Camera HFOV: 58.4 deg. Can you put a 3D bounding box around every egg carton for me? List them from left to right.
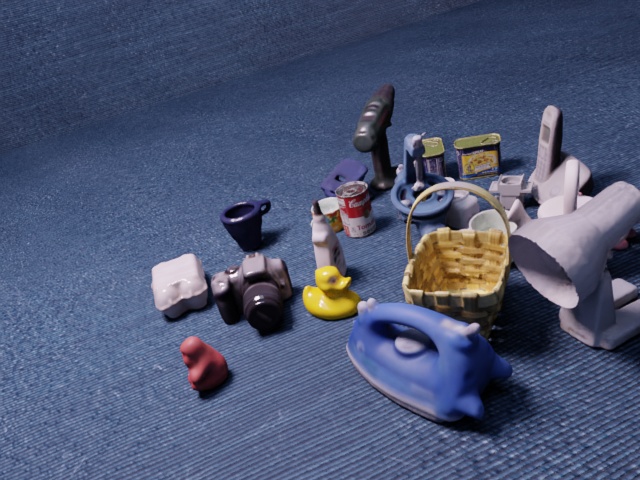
[{"bbox_3d":[-0.279,0.088,1.138,0.107,0.069,0.150,-20,30,-9],"label":"egg carton"}]

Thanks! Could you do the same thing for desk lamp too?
[{"bbox_3d":[0.367,0.038,0.777,0.203,0.214,0.117,-24,31,-15],"label":"desk lamp"}]

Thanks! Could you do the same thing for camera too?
[{"bbox_3d":[-0.122,0.095,1.021,0.143,0.101,0.136,-16,29,-1],"label":"camera"}]

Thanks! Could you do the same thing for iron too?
[{"bbox_3d":[0.122,0.140,0.789,0.257,0.142,0.119,13,40,40],"label":"iron"}]

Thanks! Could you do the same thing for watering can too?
[{"bbox_3d":[0.390,-0.032,0.908,0.172,0.194,0.101,-10,30,10],"label":"watering can"}]

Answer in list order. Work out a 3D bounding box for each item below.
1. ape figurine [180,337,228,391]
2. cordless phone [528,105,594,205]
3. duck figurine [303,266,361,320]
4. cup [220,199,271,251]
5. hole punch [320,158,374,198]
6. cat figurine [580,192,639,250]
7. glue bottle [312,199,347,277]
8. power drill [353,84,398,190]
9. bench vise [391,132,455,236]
[{"bbox_3d":[-0.190,0.189,0.899,0.076,0.092,0.078,-9,30,11],"label":"ape figurine"},{"bbox_3d":[0.457,-0.154,1.096,0.094,0.185,0.147,-16,29,-2],"label":"cordless phone"},{"bbox_3d":[0.015,0.084,0.992,0.104,0.086,0.078,2,33,27],"label":"duck figurine"},{"bbox_3d":[-0.152,-0.032,1.260,0.118,0.095,0.091,-28,32,-22],"label":"cup"},{"bbox_3d":[0.059,-0.129,1.335,0.101,0.091,0.108,-28,32,-21],"label":"hole punch"},{"bbox_3d":[0.495,-0.051,0.971,0.127,0.118,0.067,15,41,42],"label":"cat figurine"},{"bbox_3d":[0.010,0.004,1.044,0.037,0.173,0.078,-4,31,19],"label":"glue bottle"},{"bbox_3d":[0.146,-0.237,1.360,0.075,0.209,0.230,0,33,25],"label":"power drill"},{"bbox_3d":[0.177,-0.116,1.125,0.122,0.220,0.206,-25,31,-18],"label":"bench vise"}]
